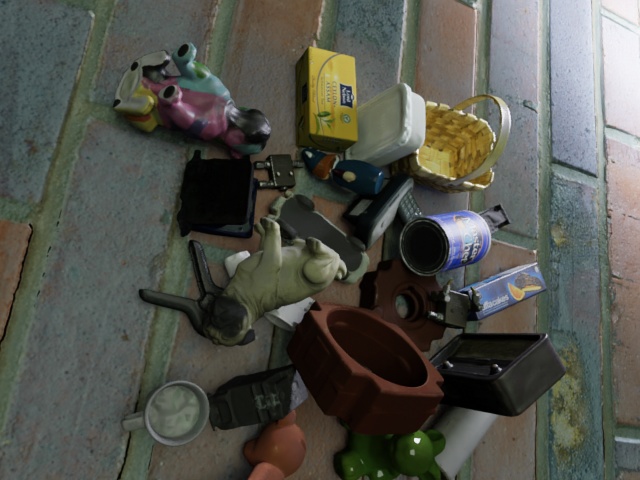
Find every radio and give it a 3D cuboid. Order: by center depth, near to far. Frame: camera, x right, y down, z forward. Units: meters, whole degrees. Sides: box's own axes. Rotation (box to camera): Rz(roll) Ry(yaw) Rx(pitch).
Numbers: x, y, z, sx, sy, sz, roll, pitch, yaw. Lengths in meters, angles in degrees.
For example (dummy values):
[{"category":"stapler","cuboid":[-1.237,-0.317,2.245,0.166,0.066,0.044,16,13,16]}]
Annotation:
[{"category":"radio","cuboid":[0.278,0.219,0.903,0.131,0.229,0.073,-31,92,-23]}]

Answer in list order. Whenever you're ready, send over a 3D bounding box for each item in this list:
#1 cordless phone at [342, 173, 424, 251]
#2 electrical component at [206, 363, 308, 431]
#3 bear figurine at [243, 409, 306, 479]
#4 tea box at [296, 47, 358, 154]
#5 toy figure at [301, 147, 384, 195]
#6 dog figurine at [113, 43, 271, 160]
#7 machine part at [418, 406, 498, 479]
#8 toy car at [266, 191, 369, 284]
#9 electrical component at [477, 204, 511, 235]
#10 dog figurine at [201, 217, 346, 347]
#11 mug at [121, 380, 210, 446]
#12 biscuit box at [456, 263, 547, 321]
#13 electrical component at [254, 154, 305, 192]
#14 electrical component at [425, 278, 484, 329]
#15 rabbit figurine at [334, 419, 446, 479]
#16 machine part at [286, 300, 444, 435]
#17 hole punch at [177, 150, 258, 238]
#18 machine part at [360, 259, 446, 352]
[{"category":"cordless phone","cuboid":[0.140,-0.014,0.983,0.146,0.089,0.184,-49,119,-26]},{"category":"electrical component","cuboid":[-0.085,0.223,0.780,0.115,0.134,0.058,-14,86,15]},{"category":"bear figurine","cuboid":[-0.097,0.339,0.770,0.132,0.120,0.196,0,41,15]},{"category":"tea box","cuboid":[0.010,-0.251,0.975,0.098,0.068,0.169,3,76,-24]},{"category":"toy figure","cuboid":[0.034,-0.121,0.939,0.155,0.064,0.058,20,80,20]},{"category":"dog figurine","cuboid":[-0.187,-0.192,0.854,0.219,0.192,0.108,39,55,-51]},{"category":"machine part","cuboid":[0.241,0.337,0.942,0.243,0.079,0.079,-41,97,-28]},{"category":"toy car","cuboid":[-0.002,-0.003,0.918,0.201,0.056,0.073,38,71,-11]},{"category":"electrical component","cuboid":[0.308,-0.024,1.060,0.119,0.075,0.047,-27,90,-32]},{"category":"dog figurine","cuboid":[-0.065,0.083,0.796,0.172,0.121,0.190,22,80,0]},{"category":"mug","cuboid":[-0.212,0.236,0.730,0.109,0.107,0.080,-17,84,-23]},{"category":"biscuit box","cuboid":[0.353,0.103,1.060,0.203,0.059,0.062,-17,86,-28]},{"category":"electrical component","cuboid":[-0.067,-0.116,0.931,0.094,0.021,0.063,-7,81,-28]},{"category":"electrical component","cuboid":[0.239,0.115,0.952,0.102,0.045,0.078,23,67,-23]},{"category":"rabbit figurine","cuboid":[0.120,0.331,0.831,0.159,0.170,0.121,22,70,-19]},{"category":"machine part","cuboid":[0.065,0.186,0.794,0.201,0.201,0.087,13,114,-38]},{"category":"hole punch","cuboid":[-0.156,-0.064,0.851,0.116,0.092,0.142,3,77,7]},{"category":"machine part","cuboid":[0.151,0.118,0.962,0.179,0.056,0.179,7,74,-26]}]
